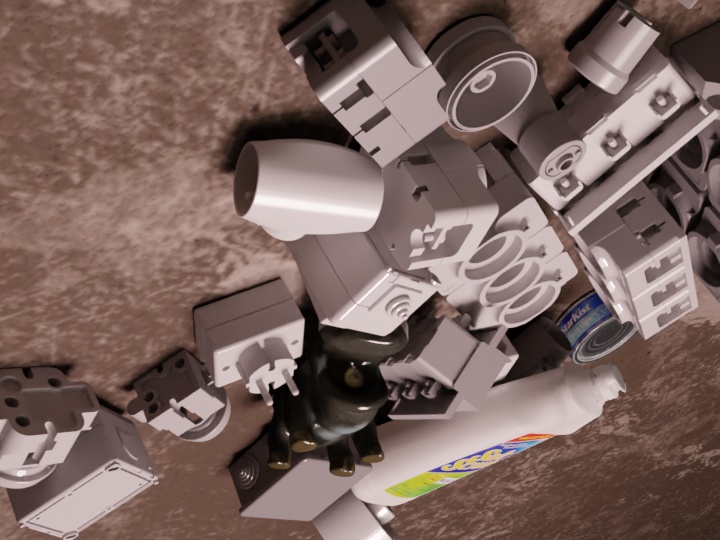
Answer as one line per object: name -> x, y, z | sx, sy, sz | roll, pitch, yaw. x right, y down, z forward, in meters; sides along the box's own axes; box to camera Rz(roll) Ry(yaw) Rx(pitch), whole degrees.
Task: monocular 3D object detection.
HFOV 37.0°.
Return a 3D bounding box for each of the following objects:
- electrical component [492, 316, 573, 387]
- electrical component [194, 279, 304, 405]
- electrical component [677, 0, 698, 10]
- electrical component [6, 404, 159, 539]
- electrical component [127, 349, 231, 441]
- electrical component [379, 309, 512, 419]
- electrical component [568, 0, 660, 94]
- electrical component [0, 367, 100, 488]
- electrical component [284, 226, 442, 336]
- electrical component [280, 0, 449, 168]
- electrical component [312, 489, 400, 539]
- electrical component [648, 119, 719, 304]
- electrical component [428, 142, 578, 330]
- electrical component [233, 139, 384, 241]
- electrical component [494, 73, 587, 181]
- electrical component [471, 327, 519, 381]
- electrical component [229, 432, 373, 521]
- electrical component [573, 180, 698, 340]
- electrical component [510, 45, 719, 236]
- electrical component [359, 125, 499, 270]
electrical component -> 0.165, 0.086, 1.014 | 0.077, 0.044, 0.079 | -44, 148, 21
electrical component -> -0.067, 0.057, 0.727 | 0.066, 0.076, 0.047 | -20, 148, -19
electrical component -> 0.187, -0.212, 0.566 | 0.063, 0.079, 0.121 | -29, 159, -52
electrical component -> -0.201, 0.140, 0.745 | 0.096, 0.061, 0.061 | -33, 150, 4
electrical component -> -0.123, 0.093, 0.763 | 0.066, 0.048, 0.055 | -34, 143, 4
electrical component -> 0.054, 0.071, 0.812 | 0.078, 0.063, 0.121 | -55, -170, -17
electrical component -> 0.160, -0.141, 0.677 | 0.040, 0.040, 0.046 | 7, 128, -48
electrical component -> -0.213, 0.100, 0.681 | 0.078, 0.058, 0.057 | 1, 134, -43
electrical component -> 0.000, 0.000, 0.683 | 0.061, 0.096, 0.062 | -44, 148, 21
electrical component -> 0.008, -0.105, 0.580 | 0.056, 0.050, 0.089 | -36, 150, 9
electrical component -> -0.002, 0.238, 1.031 | 0.060, 0.108, 0.108 | -37, 150, -1
electrical component -> 0.286, -0.064, 0.837 | 0.060, 0.105, 0.186 | -26, 150, -9
electrical component -> 0.095, -0.014, 0.784 | 0.089, 0.061, 0.150 | -35, 150, 7
electrical component -> -0.038, -0.041, 0.635 | 0.077, 0.043, 0.079 | 6, 158, -25
electrical component -> 0.114, -0.089, 0.684 | 0.044, 0.065, 0.044 | -23, 149, -15
electrical component -> 0.081, 0.087, 0.937 | 0.083, 0.047, 0.075 | -12, 146, -30
electrical component -> -0.053, 0.172, 0.933 | 0.100, 0.048, 0.100 | -43, 142, 24
electrical component -> 0.216, -0.013, 0.867 | 0.062, 0.089, 0.150 | -34, 150, 4
electrical component -> 0.168, -0.092, 0.728 | 0.121, 0.078, 0.063 | -41, 127, 17
electrical component -> 0.038, -0.050, 0.649 | 0.056, 0.089, 0.050 | -9, 144, -33
